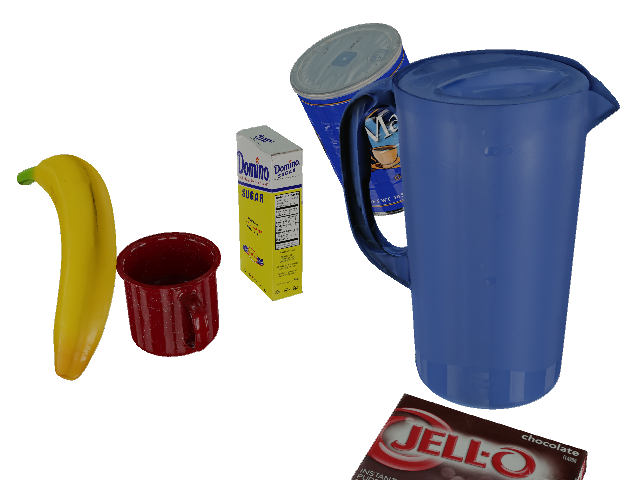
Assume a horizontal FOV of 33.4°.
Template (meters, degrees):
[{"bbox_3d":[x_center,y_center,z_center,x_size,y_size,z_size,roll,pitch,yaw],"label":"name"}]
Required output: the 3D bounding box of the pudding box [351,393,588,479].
[{"bbox_3d":[0.080,0.137,0.585,0.114,0.039,0.089,17,34,18],"label":"pudding box"}]

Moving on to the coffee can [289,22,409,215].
[{"bbox_3d":[0.046,-0.108,0.957,0.103,0.140,0.103,-18,37,14],"label":"coffee can"}]

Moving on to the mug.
[{"bbox_3d":[-0.127,0.056,0.954,0.093,0.081,0.117,-18,36,-26],"label":"mug"}]

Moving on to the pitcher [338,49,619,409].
[{"bbox_3d":[0.110,-0.008,0.761,0.144,0.243,0.149,-17,28,-28],"label":"pitcher"}]

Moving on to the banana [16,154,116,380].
[{"bbox_3d":[-0.167,0.002,0.729,0.037,0.198,0.070,19,-55,-37],"label":"banana"}]

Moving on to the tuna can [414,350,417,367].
[{"bbox_3d":[0.127,0.097,0.957,0.086,0.034,0.086,0,26,0],"label":"tuna can"}]

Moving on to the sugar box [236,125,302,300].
[{"bbox_3d":[-0.058,-0.031,1.197,0.048,0.176,0.093,-15,28,-25],"label":"sugar box"}]
